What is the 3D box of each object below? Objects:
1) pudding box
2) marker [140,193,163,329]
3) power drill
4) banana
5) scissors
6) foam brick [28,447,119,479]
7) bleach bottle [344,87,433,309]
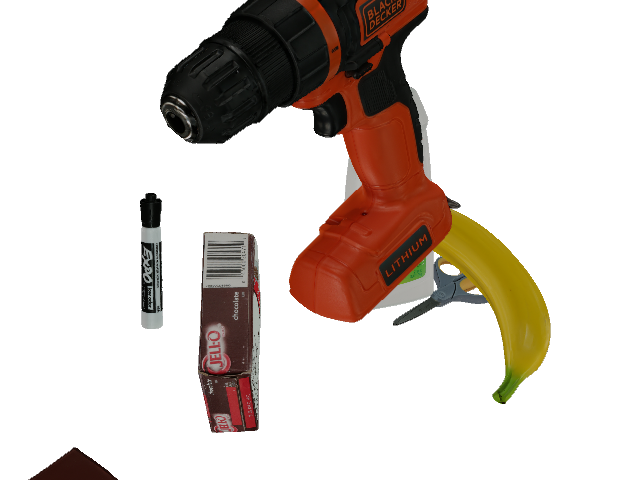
[{"bbox_3d":[-0.062,0.064,0.737,0.039,0.113,0.090,1,-35,0],"label":"pudding box"},{"bbox_3d":[-0.148,0.018,0.934,0.020,0.121,0.020,2,16,-1],"label":"marker"},{"bbox_3d":[0.007,-0.050,0.542,0.057,0.187,0.184,25,51,35],"label":"power drill"},{"bbox_3d":[0.120,0.029,0.802,0.069,0.198,0.037,-14,-41,-15],"label":"banana"},{"bbox_3d":[0.136,0.058,1.295,0.201,0.016,0.096,-8,39,-38],"label":"scissors"},{"bbox_3d":[-0.097,0.139,0.457,0.078,0.051,0.052,26,45,33],"label":"foam brick"},{"bbox_3d":[0.065,-0.058,1.110,0.102,0.251,0.068,-11,22,-15],"label":"bleach bottle"}]
